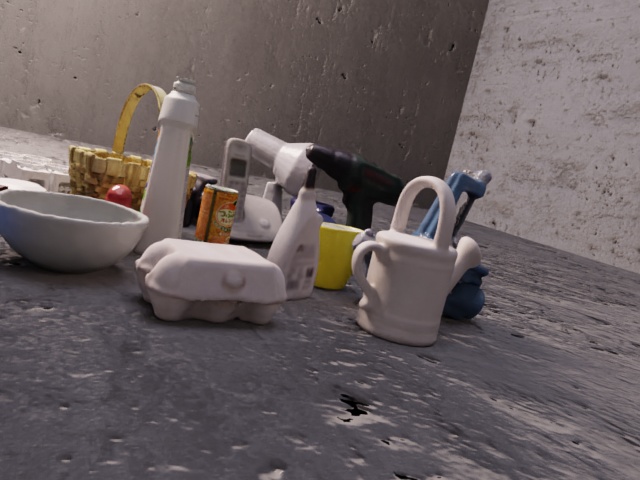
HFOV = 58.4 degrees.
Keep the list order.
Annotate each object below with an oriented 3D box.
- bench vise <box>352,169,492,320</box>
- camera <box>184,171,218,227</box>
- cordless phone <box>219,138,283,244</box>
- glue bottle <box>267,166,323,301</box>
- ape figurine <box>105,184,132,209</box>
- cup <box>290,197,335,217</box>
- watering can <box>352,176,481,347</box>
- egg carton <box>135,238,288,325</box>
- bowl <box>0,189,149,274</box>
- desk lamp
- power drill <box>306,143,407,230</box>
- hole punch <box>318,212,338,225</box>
[{"bbox_3d":[0.159,0.000,0.797,0.208,0.220,0.121,7,10,-34],"label":"bench vise"},{"bbox_3d":[-0.232,-0.078,1.131,0.136,0.101,0.143,15,9,13],"label":"camera"},{"bbox_3d":[-0.128,-0.086,1.051,0.148,0.185,0.093,5,11,-40],"label":"cordless phone"},{"bbox_3d":[-0.026,-0.009,0.739,0.037,0.173,0.078,19,11,37],"label":"glue bottle"},{"bbox_3d":[-0.279,-0.030,0.775,0.078,0.092,0.076,12,8,-4],"label":"ape figurine"},{"bbox_3d":[-0.020,-0.030,1.154,0.092,0.095,0.117,10,9,-18],"label":"cup"},{"bbox_3d":[0.118,0.019,0.695,0.100,0.194,0.173,19,11,37],"label":"watering can"},{"bbox_3d":[-0.114,0.044,0.608,0.151,0.069,0.107,7,10,-33],"label":"egg carton"},{"bbox_3d":[-0.286,-0.004,0.656,0.167,0.075,0.167,13,8,-2],"label":"bowl"},{"bbox_3d":[-0.103,-0.124,1.240,0.203,0.213,0.118,14,9,10],"label":"desk lamp"},{"bbox_3d":[0.061,-0.072,1.160,0.230,0.208,0.075,10,9,-18],"label":"power drill"},{"bbox_3d":[0.009,0.004,0.988,0.100,0.091,0.109,19,11,38],"label":"hole punch"}]
